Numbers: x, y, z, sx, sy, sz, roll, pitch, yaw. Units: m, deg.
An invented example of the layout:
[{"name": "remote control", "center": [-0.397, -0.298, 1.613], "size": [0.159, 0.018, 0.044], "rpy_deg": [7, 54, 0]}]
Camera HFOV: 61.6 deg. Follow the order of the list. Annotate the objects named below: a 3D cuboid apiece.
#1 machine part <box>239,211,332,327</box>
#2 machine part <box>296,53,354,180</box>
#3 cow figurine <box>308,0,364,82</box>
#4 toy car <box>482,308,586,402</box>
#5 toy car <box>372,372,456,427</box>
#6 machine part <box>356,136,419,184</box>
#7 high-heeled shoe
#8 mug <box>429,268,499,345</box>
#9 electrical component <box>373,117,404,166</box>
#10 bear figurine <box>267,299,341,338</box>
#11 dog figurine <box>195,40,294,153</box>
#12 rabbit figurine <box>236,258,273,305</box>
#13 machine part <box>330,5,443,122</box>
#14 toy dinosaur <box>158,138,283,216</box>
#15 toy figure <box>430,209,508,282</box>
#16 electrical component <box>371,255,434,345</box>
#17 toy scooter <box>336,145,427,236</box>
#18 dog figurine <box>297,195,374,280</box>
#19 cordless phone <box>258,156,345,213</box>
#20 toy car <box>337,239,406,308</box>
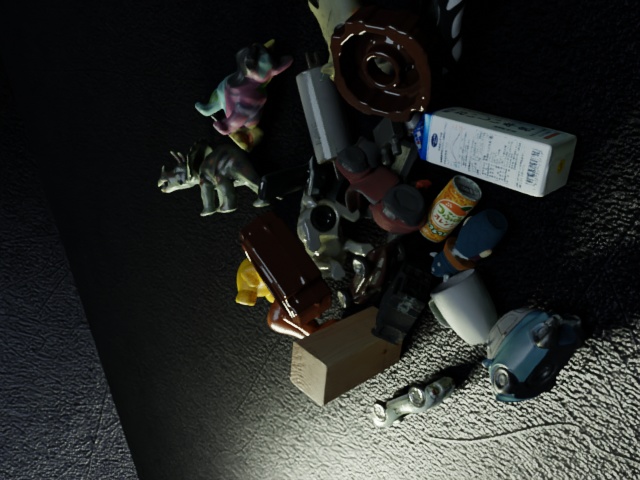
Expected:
[{"name": "machine part", "center": [-0.067, 0.060, 1.025], "size": [0.201, 0.087, 0.201], "rpy_deg": [54, 168, 15]}, {"name": "machine part", "center": [0.011, -0.230, 0.999], "size": [0.079, 0.079, 0.243], "rpy_deg": [-11, 94, 50]}, {"name": "cow figurine", "center": [0.038, -0.355, 0.923], "size": [0.127, 0.085, 0.195], "rpy_deg": [-28, 83, 44]}, {"name": "toy car", "center": [0.298, 0.155, 0.785], "size": [0.103, 0.109, 0.161], "rpy_deg": [54, 130, 48]}, {"name": "toy car", "center": [0.170, 0.299, 0.998], "size": [0.201, 0.073, 0.056], "rpy_deg": [-43, 66, 47]}, {"name": "machine part", "center": [0.112, -0.144, 0.931], "size": [0.139, 0.039, 0.084], "rpy_deg": [23, 98, 47]}, {"name": "high-heeled shoe", "center": [0.144, -0.308, 0.763], "size": [0.248, 0.145, 0.086], "rpy_deg": [-47, 52, 40]}, {"name": "mug", "center": [0.230, 0.115, 0.864], "size": [0.109, 0.081, 0.107], "rpy_deg": [-34, 85, 44]}, {"name": "electrical component", "center": [0.111, -0.175, 0.884], "size": [0.063, 0.021, 0.094], "rpy_deg": [141, 121, -61]}, {"name": "bear figurine", "center": [-0.010, 0.176, 1.150], "size": [0.196, 0.120, 0.132], "rpy_deg": [23, 78, 14]}, {"name": "dog figurine", "center": [-0.139, -0.311, 1.136], "size": [0.219, 0.191, 0.109], "rpy_deg": [-45, 60, 10]}, {"name": "rabbit figurine", "center": [-0.117, 0.067, 1.218], "size": [0.173, 0.122, 0.162], "rpy_deg": [154, 121, -70]}, {"name": "machine part", "center": [0.099, -0.259, 0.797], "size": [0.179, 0.056, 0.179], "rpy_deg": [27, 151, 16]}, {"name": "toy dinosaur", "center": [-0.220, -0.161, 1.269], "size": [0.405, 0.131, 0.192], "rpy_deg": [-5, 99, 44]}, {"name": "toy figure", "center": [0.231, 0.013, 0.844], "size": [0.154, 0.058, 0.064], "rpy_deg": [125, 161, -48]}, {"name": "electrical component", "center": [0.144, 0.096, 0.920], "size": [0.058, 0.134, 0.114], "rpy_deg": [27, 126, 2]}, {"name": "toy scooter", "center": [0.094, -0.067, 0.898], "size": [0.184, 0.075, 0.135], "rpy_deg": [43, 156, 14]}, {"name": "dog figurine", "center": [-0.004, 0.000, 1.035], "size": [0.191, 0.121, 0.172], "rpy_deg": [-13, 99, 67]}, {"name": "cordless phone", "center": [-0.049, -0.077, 1.038], "size": [0.089, 0.184, 0.146], "rpy_deg": [34, 126, 32]}, {"name": "toy car", "center": [0.089, 0.063, 0.930], "size": [0.053, 0.089, 0.202], "rpy_deg": [63, 159, 20]}]
